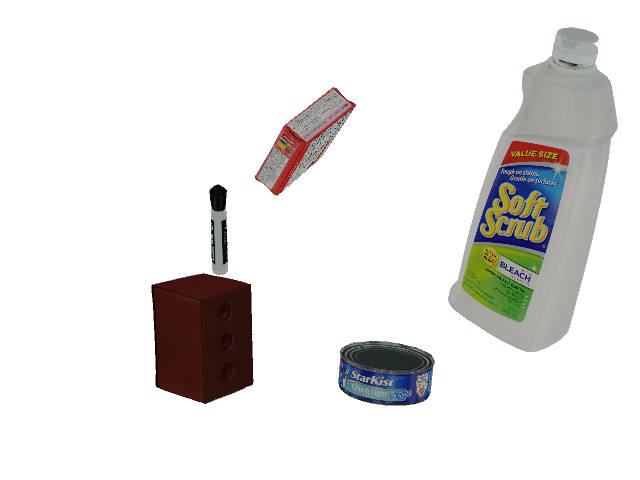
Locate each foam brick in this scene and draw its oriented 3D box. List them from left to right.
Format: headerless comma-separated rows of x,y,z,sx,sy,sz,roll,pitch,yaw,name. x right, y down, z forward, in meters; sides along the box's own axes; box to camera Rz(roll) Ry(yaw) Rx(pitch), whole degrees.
-0.084,0.068,0.762,0.051,0.078,0.052,10,17,39,foam brick

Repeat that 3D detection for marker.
-0.113,-0.012,1.191,0.020,0.121,0.020,2,41,-2,marker

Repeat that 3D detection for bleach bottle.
0.164,-0.041,0.812,0.067,0.251,0.103,-23,42,-36,bleach bottle

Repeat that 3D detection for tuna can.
0.059,0.120,0.968,0.086,0.034,0.086,4,12,-1,tuna can

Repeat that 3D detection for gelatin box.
-0.014,-0.091,0.970,0.089,0.030,0.073,-45,-7,-44,gelatin box
